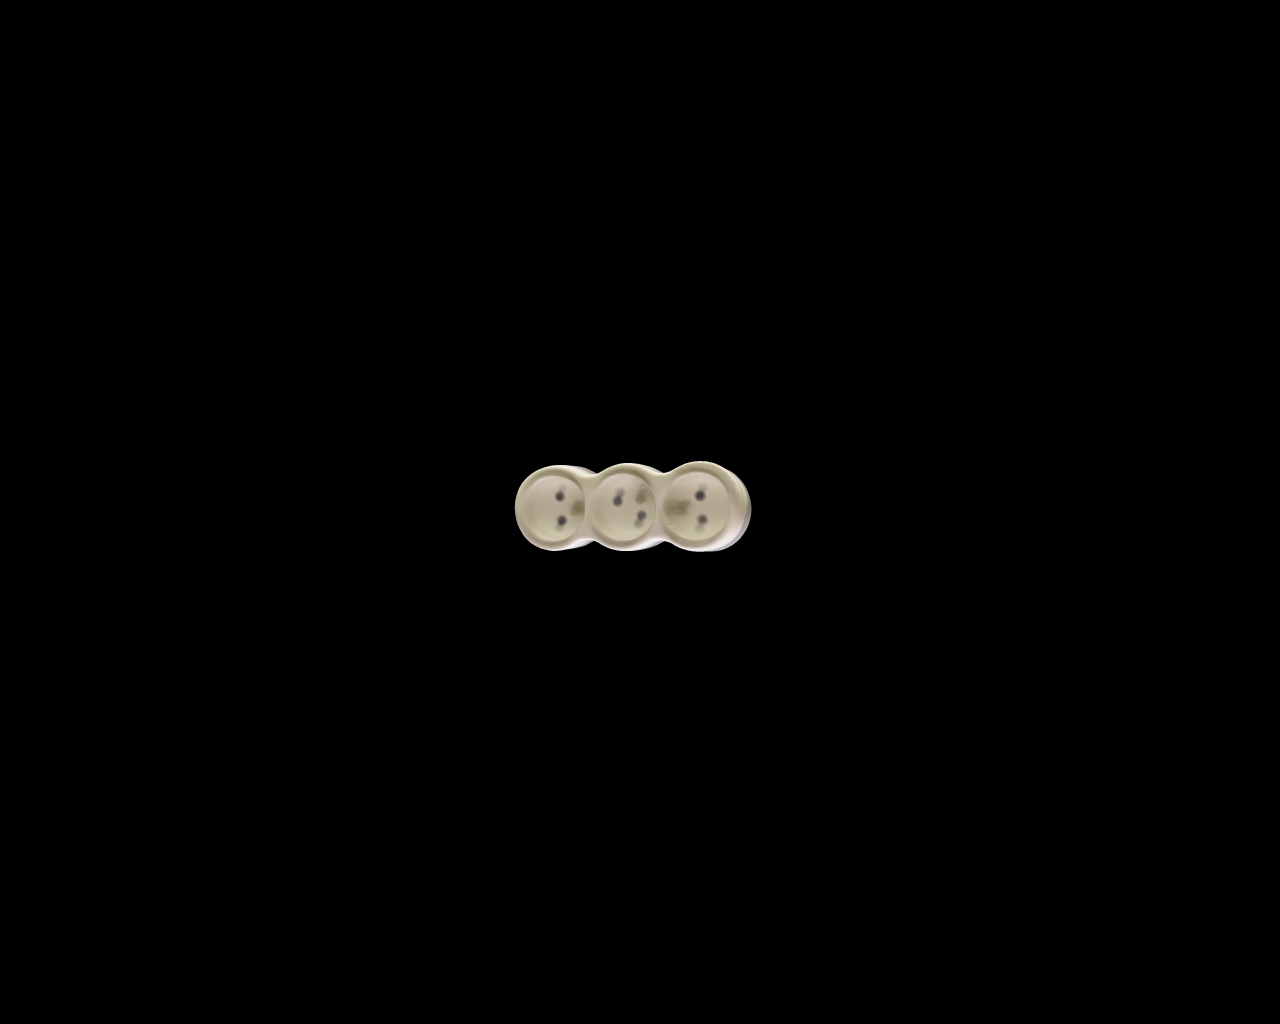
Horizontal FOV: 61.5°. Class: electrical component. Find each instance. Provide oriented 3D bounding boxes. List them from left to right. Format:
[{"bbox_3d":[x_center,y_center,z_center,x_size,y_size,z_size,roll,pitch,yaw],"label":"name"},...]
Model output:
[{"bbox_3d":[0.001,-0.003,0.650,0.138,0.052,0.074,0,0,17],"label":"electrical component"}]
